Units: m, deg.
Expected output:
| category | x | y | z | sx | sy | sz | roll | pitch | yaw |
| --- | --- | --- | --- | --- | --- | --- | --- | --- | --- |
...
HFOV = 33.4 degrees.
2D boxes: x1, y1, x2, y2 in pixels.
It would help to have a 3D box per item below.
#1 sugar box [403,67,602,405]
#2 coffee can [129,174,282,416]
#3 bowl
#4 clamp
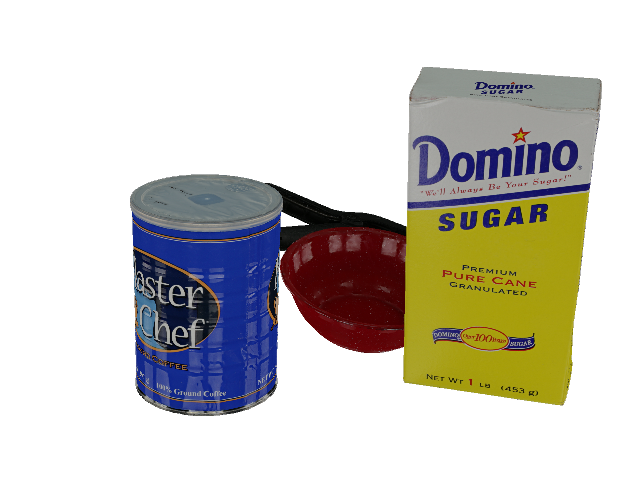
| category | x | y | z | sx | sy | sz | roll | pitch | yaw |
| --- | --- | --- | --- | --- | --- | --- | --- | --- | --- |
| sugar box | 0.092 | 0.000 | 0.563 | 0.093 | 0.176 | 0.048 | 6 | 33 | 14 |
| coffee can | -0.079 | 0.035 | 0.741 | 0.103 | 0.140 | 0.103 | 2 | 21 | -1 |
| bowl | 0.042 | 0.052 | 0.952 | 0.162 | 0.055 | 0.162 | 5 | 31 | -3 |
| clamp | 0.026 | -0.008 | 1.211 | 0.210 | 0.036 | 0.164 | 14 | 21 | -6 |
